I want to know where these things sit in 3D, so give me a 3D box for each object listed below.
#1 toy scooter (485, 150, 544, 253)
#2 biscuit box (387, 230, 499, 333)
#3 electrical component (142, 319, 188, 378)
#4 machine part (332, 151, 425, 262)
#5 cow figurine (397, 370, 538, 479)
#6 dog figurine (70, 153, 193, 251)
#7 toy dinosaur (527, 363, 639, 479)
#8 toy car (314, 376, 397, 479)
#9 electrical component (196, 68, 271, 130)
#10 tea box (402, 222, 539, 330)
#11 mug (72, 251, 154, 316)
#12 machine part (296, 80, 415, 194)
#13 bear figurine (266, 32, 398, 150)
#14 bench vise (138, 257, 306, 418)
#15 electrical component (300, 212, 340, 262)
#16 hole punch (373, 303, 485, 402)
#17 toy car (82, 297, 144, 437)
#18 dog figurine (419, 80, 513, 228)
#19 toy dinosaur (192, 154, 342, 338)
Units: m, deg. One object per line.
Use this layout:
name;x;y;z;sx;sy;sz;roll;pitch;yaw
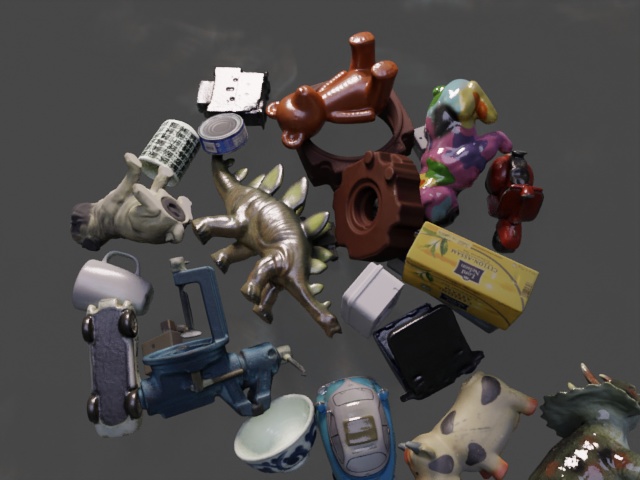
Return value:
toy scooter;0.316;-0.078;0.874;0.075;0.135;0.184;6;63;5
biscuit box;0.206;0.062;0.850;0.203;0.059;0.063;33;69;17
electrical component;-0.229;0.176;0.825;0.078;0.045;0.102;-32;61;18
machine part;0.085;-0.049;0.840;0.056;0.179;0.179;4;58;-34
cow figurine;0.194;0.269;0.736;0.127;0.085;0.195;33;72;11
dog figurine;-0.314;-0.020;0.877;0.190;0.121;0.172;-42;53;17
toy dinosaur;0.327;0.338;0.684;0.192;0.131;0.405;31;73;29
toy car;0.049;0.261;0.736;0.109;0.102;0.162;-10;62;-1
electrical component;-0.167;-0.271;1.034;0.134;0.058;0.115;1;62;2
tea box;0.208;0.052;0.767;0.170;0.098;0.068;25;68;16
mug;-0.322;0.074;0.864;0.107;0.080;0.109;17;56;-1
machine part;0.055;-0.197;0.971;0.201;0.087;0.201;-20;65;-5
bear figurine;0.013;-0.238;0.879;0.196;0.131;0.120;-17;58;-12
bench vise;-0.152;0.137;0.757;0.224;0.129;0.240;-13;89;-11
electrical component;-0.002;-0.003;0.913;0.063;0.021;0.094;-15;65;-5
hole punch;0.152;0.161;0.800;0.142;0.092;0.115;-26;95;-13
toy car;-0.305;0.186;0.795;0.074;0.056;0.201;-7;80;-4
dog figurine;0.192;-0.130;0.874;0.219;0.108;0.191;-38;106;-12
toy dinosaur;-0.097;-0.026;0.882;0.198;0.105;0.472;-34;59;-15
